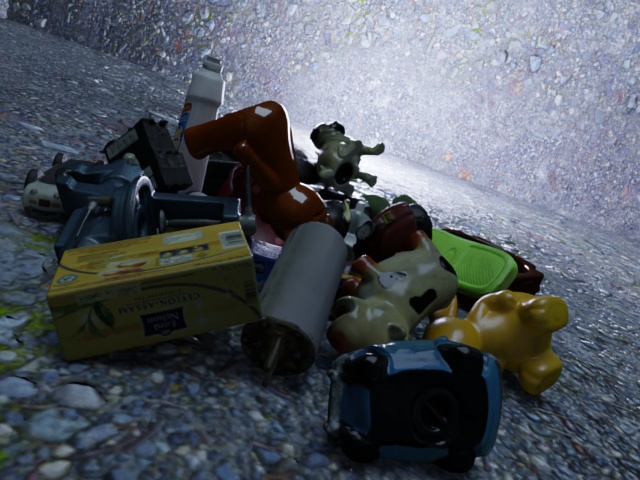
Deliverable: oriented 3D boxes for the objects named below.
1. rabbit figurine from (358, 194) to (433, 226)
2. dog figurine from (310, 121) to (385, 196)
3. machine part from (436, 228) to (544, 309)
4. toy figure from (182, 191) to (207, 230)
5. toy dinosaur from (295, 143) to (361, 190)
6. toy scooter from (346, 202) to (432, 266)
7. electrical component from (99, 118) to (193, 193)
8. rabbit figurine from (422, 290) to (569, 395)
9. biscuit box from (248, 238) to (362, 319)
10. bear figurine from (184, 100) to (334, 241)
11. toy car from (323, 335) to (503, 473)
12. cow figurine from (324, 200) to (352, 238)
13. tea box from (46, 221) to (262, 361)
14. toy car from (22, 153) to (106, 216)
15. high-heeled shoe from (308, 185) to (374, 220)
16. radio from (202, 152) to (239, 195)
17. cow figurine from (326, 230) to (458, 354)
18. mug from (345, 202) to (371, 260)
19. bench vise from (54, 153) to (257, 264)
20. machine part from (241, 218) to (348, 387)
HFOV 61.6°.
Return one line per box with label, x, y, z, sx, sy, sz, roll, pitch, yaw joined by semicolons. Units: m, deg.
rabbit figurine;0.148;-0.045;1.085;0.159;0.121;0.170;13;20;-43
dog figurine;0.018;-0.186;1.148;0.172;0.121;0.191;-5;32;-46
machine part;0.280;0.056;0.976;0.201;0.087;0.202;0;27;-46
toy figure;-0.179;-0.028;0.797;0.064;0.057;0.155;-25;31;-8
toy dinosaur;-0.096;-0.168;1.234;0.405;0.131;0.192;1;24;-31
toy scooter;0.081;0.025;0.764;0.135;0.183;0.075;-9;48;-11
electrical component;-0.253;-0.095;0.788;0.115;0.134;0.058;-22;-4;33
rabbit figurine;0.194;0.114;0.668;0.173;0.121;0.163;-12;28;-26
biscuit box;-0.007;0.058;0.699;0.203;0.059;0.063;16;18;-9
bear figurine;-0.068;-0.077;0.702;0.132;0.195;0.120;-6;24;34
toy car;0.075;0.142;0.488;0.162;0.109;0.103;3;-2;-13
cow figurine;-0.001;0.000;0.793;0.098;0.068;0.167;-19;27;25
tea box;-0.146;0.041;0.493;0.170;0.068;0.098;-11;24;-11
toy car;-0.359;-0.081;0.767;0.073;0.056;0.202;9;17;-12
high-heeled shoe;0.009;-0.054;1.044;0.145;0.086;0.249;10;14;-18
radio;-0.241;-0.143;1.051;0.131;0.073;0.229;31;20;34
cow figurine;0.086;0.076;0.617;0.195;0.085;0.127;-23;58;-36
mug;0.051;-0.003;0.892;0.081;0.109;0.107;25;30;-1
bench vise;-0.196;-0.032;0.644;0.241;0.128;0.224;0;26;-3
machine part;-0.022;0.056;0.571;0.079;0.079;0.243;19;37;1
